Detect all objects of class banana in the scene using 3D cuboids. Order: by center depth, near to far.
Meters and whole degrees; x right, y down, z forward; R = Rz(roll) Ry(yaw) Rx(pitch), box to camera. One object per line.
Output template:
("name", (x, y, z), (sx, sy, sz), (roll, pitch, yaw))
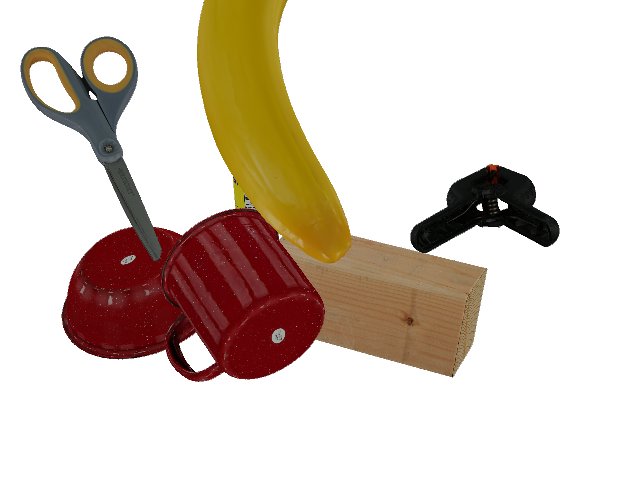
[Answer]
("banana", (-0.022, -0.078, 0.488), (0.069, 0.198, 0.037), (0, -32, -1))

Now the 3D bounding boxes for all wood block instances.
("wood block", (0.053, 0.058, 1.091), (0.206, 0.091, 0.090), (14, 23, 17))

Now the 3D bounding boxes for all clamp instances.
("clamp", (0.157, -0.029, 0.931), (0.120, 0.039, 0.171), (6, 26, 20))

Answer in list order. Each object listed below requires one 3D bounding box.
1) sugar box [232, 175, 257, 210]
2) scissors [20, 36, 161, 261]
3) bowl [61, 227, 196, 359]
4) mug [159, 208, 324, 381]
("sugar box", (-0.084, -0.056, 1.316), (0.048, 0.176, 0.093), (-10, 25, -8))
("scissors", (-0.148, -0.082, 0.805), (0.096, 0.202, 0.016), (-36, -17, -22))
("bowl", (-0.175, 0.036, 1.013), (0.162, 0.055, 0.162), (-8, 41, 6))
("mug", (-0.059, 0.047, 0.723), (0.082, 0.117, 0.093), (51, 8, 36))
